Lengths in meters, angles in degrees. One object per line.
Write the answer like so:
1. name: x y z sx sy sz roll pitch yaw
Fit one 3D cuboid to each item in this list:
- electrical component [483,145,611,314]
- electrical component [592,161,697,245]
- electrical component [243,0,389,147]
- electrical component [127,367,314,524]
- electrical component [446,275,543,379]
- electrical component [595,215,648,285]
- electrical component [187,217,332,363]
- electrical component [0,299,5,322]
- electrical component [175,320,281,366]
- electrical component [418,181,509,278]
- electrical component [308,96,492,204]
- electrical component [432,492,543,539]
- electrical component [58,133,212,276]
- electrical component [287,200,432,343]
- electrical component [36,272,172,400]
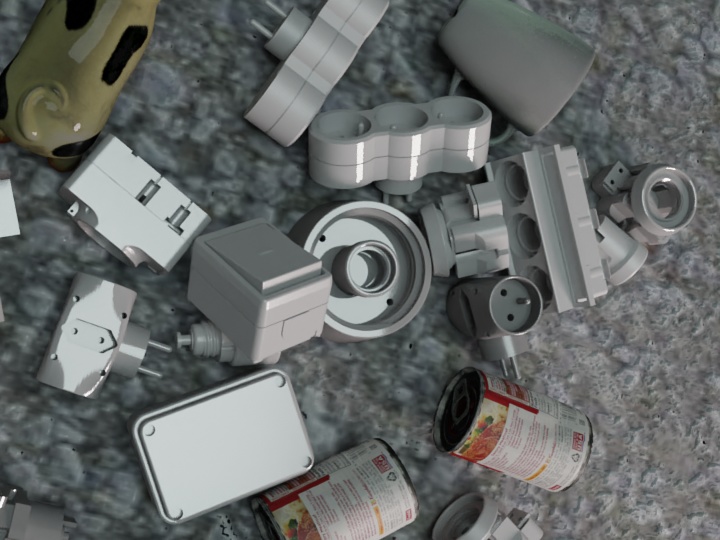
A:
1. electrical component: 0.146 -0.031 0.830 0.063 0.079 0.121 -15 92 -35
2. electrical component: 0.234 -0.055 0.870 0.078 0.057 0.058 42 75 -13
3. electrical component: -0.045 -0.165 0.780 0.074 0.052 0.138 36 77 -14
4. electrical component: -0.096 0.119 0.745 0.113 0.057 0.078 -19 94 -19
5. electrical component: 0.105 0.044 0.809 0.043 0.077 0.079 -17 93 -19
6. electrical component: 0.202 -0.017 0.867 0.046 0.040 0.040 41 75 -8
7. electrical component: -0.073 0.005 0.733 0.062 0.096 0.061 -21 137 -38
8. electrical component: -0.315 0.027 0.647 0.186 0.105 0.060 -10 91 -19
9. electrical component: -0.091 0.048 0.759 0.078 0.040 0.040 -2 88 -20
10. electrical component: 0.077 -0.027 0.808 0.057 0.078 0.058 -13 48 -1
11. electrical component: 0.029 -0.081 0.802 0.138 0.052 0.073 -9 127 -14
12. electrical component: 0.092 0.205 0.808 0.078 0.058 0.057 -46 105 -15
13. electrical component: -0.157 -0.040 0.735 0.089 0.050 0.055 41 75 -13
14. electrical component: 0.000 0.000 0.781 0.108 0.060 0.108 1 88 -17
15. electrical component: -0.168 0.051 0.730 0.079 0.043 0.077 21 81 -17
